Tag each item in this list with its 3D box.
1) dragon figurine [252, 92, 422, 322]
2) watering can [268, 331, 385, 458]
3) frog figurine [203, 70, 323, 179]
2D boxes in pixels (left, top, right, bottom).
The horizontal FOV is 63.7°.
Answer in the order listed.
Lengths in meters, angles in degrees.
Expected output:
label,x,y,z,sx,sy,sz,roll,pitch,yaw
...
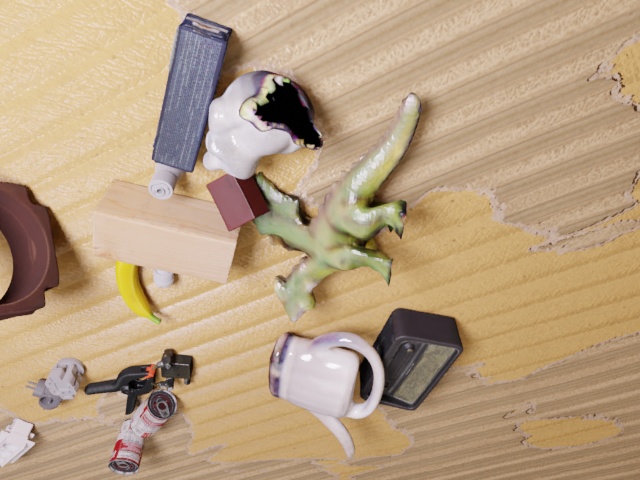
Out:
label,x,y,z,sx,sy,sz,roll,pitch,yaw
dragon figurine,0.002,-0.039,0.781,0.243,0.125,0.402,9,119,4
watering can,0.003,0.300,1.008,0.225,0.106,0.340,15,124,9
frog figurine,-0.087,-0.148,0.691,0.138,0.123,0.158,-2,170,-38
